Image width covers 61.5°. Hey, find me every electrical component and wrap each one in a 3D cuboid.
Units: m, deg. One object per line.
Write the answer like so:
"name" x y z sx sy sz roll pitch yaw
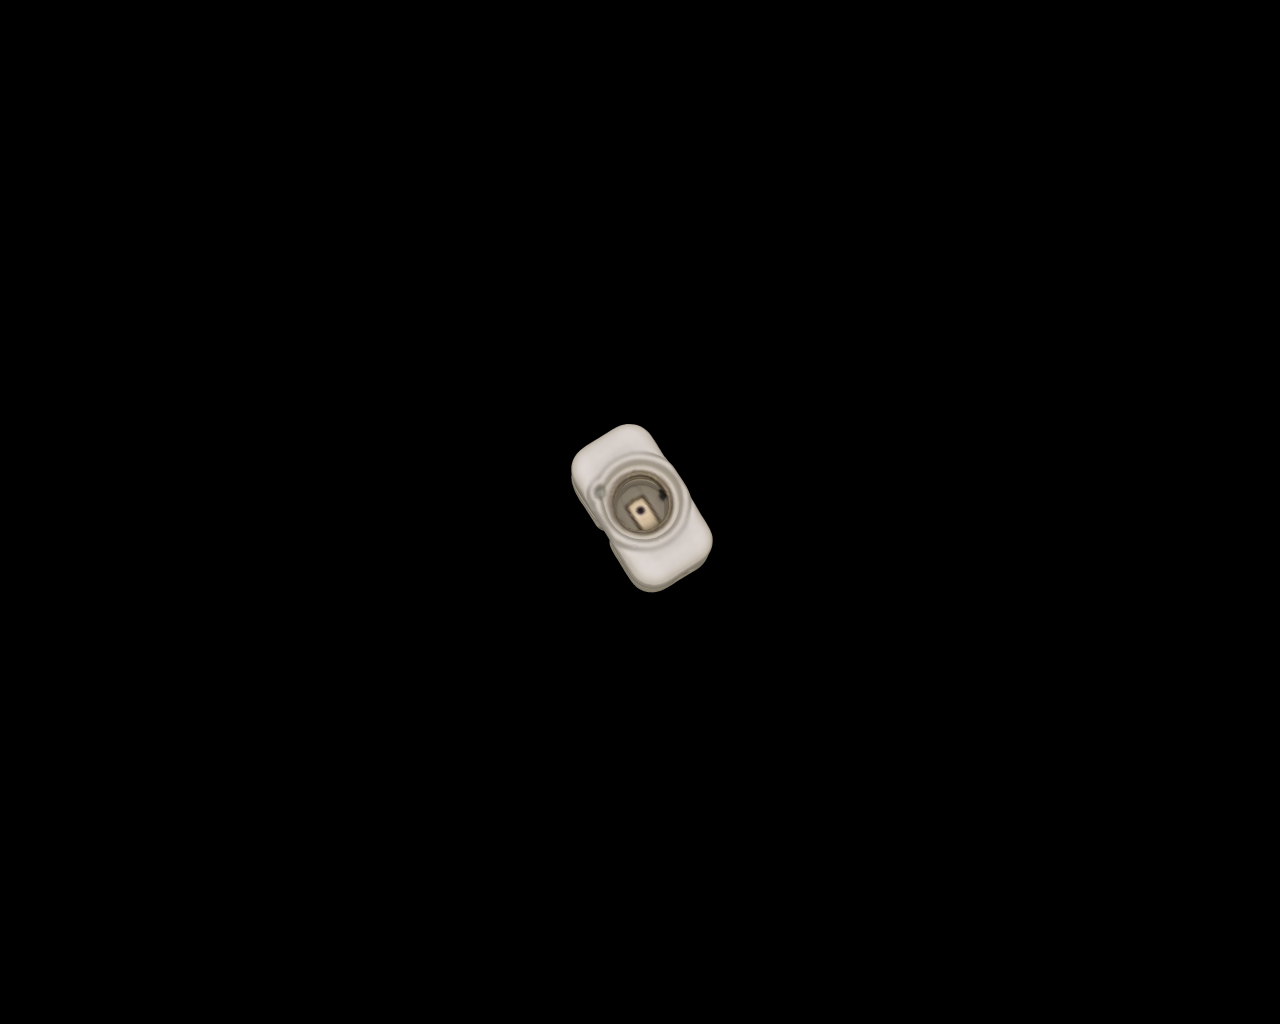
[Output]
"electrical component" 0.001 -0.003 0.650 0.054 0.095 0.059 -31 -7 -5
